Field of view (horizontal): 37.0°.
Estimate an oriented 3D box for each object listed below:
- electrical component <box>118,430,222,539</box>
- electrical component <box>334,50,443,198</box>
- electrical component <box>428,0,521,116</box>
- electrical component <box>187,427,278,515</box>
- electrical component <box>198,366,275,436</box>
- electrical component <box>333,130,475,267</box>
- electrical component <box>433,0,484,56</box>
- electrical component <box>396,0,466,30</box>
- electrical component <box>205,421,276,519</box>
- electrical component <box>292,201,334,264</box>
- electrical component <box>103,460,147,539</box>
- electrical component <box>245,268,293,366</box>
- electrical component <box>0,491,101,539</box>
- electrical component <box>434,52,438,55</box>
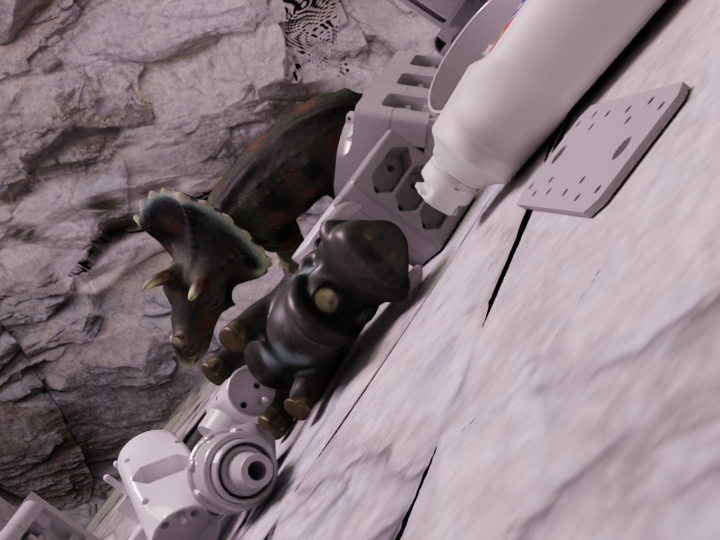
[{"bbox_3d":[-0.102,0.132,0.666,0.079,0.043,0.077,-18,35,-19],"label":"electrical component"},{"bbox_3d":[0.030,-0.090,0.751,0.150,0.062,0.089,-63,-19,-61],"label":"electrical component"},{"bbox_3d":[0.088,-0.123,0.645,0.099,0.064,0.099,-53,5,7],"label":"electrical component"},{"bbox_3d":[-0.064,0.108,0.579,0.048,0.048,0.062,-55,12,-21],"label":"electrical component"},{"bbox_3d":[-0.102,0.118,0.852,0.079,0.043,0.077,-56,6,-26],"label":"electrical component"},{"bbox_3d":[0.020,-0.036,0.662,0.047,0.066,0.077,-56,6,-26],"label":"electrical component"},{"bbox_3d":[0.117,-0.196,0.806,0.113,0.078,0.057,-50,8,29],"label":"electrical component"},{"bbox_3d":[0.060,-0.229,0.764,0.096,0.062,0.061,-54,17,20],"label":"electrical component"},{"bbox_3d":[-0.073,0.119,0.629,0.035,0.035,0.061,-49,8,40],"label":"electrical component"},{"bbox_3d":[-0.010,-0.025,0.910,0.078,0.057,0.113,-54,5,-9],"label":"electrical component"},{"bbox_3d":[-0.138,0.156,0.724,0.047,0.077,0.065,-51,5,20],"label":"electrical component"},{"bbox_3d":[-0.047,0.040,0.771,0.081,0.064,0.042,-55,4,-22],"label":"electrical component"},{"bbox_3d":[-0.199,0.231,0.608,0.186,0.105,0.060,-51,6,22],"label":"electrical component"},{"bbox_3d":[0.092,-0.173,0.951,0.099,0.064,0.099,-53,5,7],"label":"electrical component"}]
